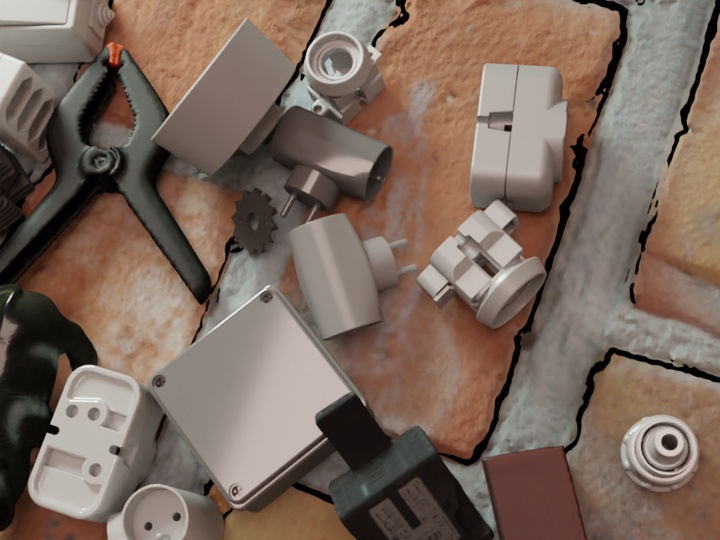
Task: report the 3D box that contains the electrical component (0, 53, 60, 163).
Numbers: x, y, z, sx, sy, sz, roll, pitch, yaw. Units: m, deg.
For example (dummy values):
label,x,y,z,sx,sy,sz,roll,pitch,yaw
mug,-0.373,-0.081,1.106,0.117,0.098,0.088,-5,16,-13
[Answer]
label,x,y,z,sx,sy,sz,roll,pitch,yaw
electrical component,-0.271,-0.127,0.797,0.076,0.083,0.047,23,78,15

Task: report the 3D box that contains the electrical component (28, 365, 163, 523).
label,x,y,z,sx,sy,sz,roll,pitch,yaw
electrical component,-0.173,0.118,0.720,0.054,0.059,0.095,15,76,13

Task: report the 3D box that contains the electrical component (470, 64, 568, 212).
label,x,y,z,sx,sy,sz,roll,pitch,yaw
electrical component,0.111,-0.090,0.739,0.059,0.053,0.095,5,74,11

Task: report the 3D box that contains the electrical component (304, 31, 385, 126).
label,x,y,z,sx,sy,sz,roll,pitch,yaw
electrical component,-0.013,-0.140,0.773,0.066,0.055,0.048,-45,72,-6

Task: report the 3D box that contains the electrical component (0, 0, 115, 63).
label,x,y,z,sx,sy,sz,roll,pitch,yaw
electrical component,-0.238,-0.199,0.825,0.096,0.061,0.061,1,74,10

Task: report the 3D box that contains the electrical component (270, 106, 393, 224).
label,x,y,z,sx,sy,sz,roll,pitch,yaw
electrical component,-0.028,-0.067,0.760,0.077,0.044,0.079,25,79,15

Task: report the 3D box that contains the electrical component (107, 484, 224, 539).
label,x,y,z,sx,sy,sz,roll,pitch,yaw
electrical component,-0.135,0.168,0.689,0.079,0.077,0.043,-19,72,4

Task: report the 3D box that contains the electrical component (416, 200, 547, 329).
label,x,y,z,sx,sy,sz,roll,pitch,yaw
electrical component,0.086,0.001,0.714,0.078,0.058,0.057,-44,70,-2

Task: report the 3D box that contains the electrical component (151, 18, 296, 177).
label,x,y,z,sx,sy,sz,roll,pitch,yaw
electrical component,-0.089,-0.115,0.754,0.060,0.108,0.108,38,81,-13

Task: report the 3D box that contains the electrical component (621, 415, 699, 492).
label,x,y,z,sx,sy,sz,roll,pitch,yaw
electrical component,0.187,0.110,0.662,0.048,0.062,0.048,-3,73,8

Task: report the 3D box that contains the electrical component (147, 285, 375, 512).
label,x,y,z,sx,sy,sz,roll,pitch,yaw
electrical component,-0.065,0.086,0.713,0.109,0.056,0.108,-38,71,-3

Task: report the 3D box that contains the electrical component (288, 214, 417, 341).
label,x,y,z,sx,sy,sz,roll,pitch,yaw
electrical component,0.000,0.000,0.733,0.079,0.043,0.077,-17,84,-16
